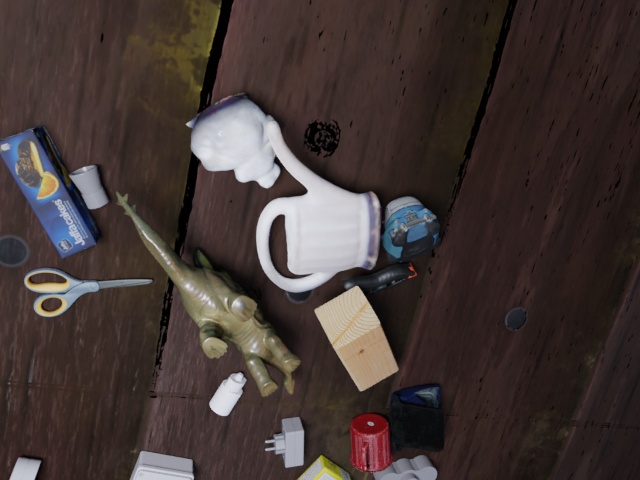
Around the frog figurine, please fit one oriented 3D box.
[{"bbox_3d":[-0.128,-0.150,0.838,0.139,0.122,0.158,-35,101,-22],"label":"frog figurine"}]

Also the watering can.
[{"bbox_3d":[0.003,-0.045,0.889,0.225,0.106,0.339,-5,126,-12],"label":"watering can"}]
